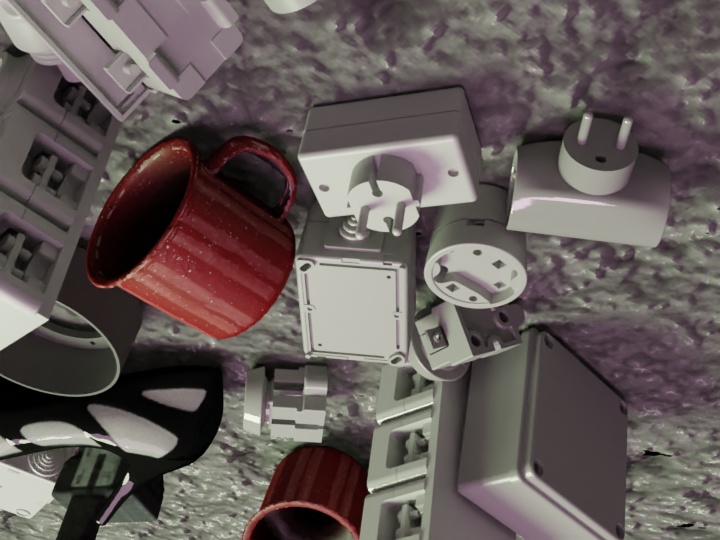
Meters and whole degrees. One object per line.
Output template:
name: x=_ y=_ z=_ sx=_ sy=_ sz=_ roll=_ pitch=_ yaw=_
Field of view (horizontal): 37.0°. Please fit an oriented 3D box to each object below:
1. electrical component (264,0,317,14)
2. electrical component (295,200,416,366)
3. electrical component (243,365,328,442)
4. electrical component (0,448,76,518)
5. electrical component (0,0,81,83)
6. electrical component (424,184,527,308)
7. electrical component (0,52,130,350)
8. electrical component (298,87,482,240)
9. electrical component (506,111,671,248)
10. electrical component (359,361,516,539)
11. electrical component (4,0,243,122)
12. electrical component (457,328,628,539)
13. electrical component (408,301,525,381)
electrical component: x=-0.043 y=-0.152 z=0.447 sx=0.043 sy=0.043 sz=0.081 roll=-15 pitch=135 yaw=28
electrical component: x=0.000 y=0.000 z=0.618 sx=0.062 sy=0.061 sz=0.096 roll=4 pitch=133 yaw=7
electrical component: x=-0.053 y=0.093 z=0.753 sx=0.055 sy=0.048 sz=0.066 roll=4 pitch=142 yaw=-4
electrical component: x=-0.288 y=0.157 z=0.880 sx=0.100 sy=0.048 sz=0.100 roll=27 pitch=138 yaw=-21
electrical component: x=-0.146 y=-0.118 z=0.512 sx=0.043 sy=0.043 sz=0.062 roll=-2 pitch=141 yaw=15
electrical component: x=0.065 y=-0.014 z=0.592 sx=0.055 sy=0.047 sz=0.055 roll=6 pitch=141 yaw=5
electrical component: x=-0.182 y=-0.035 z=0.536 sx=0.089 sy=0.150 sz=0.062 roll=-27 pitch=130 yaw=37
electrical component: x=0.014 y=-0.045 z=0.541 sx=0.083 sy=0.075 sz=0.047 roll=-5 pitch=139 yaw=18
electrical component: x=0.117 y=-0.049 z=0.539 sx=0.077 sy=0.044 sz=0.079 roll=7 pitch=142 yaw=4
electrical component: x=0.052 y=0.135 z=0.697 sx=0.062 sy=0.150 sz=0.089 roll=-24 pitch=130 yaw=34
electrical component: x=-0.109 y=-0.131 z=0.457 sx=0.063 sy=0.078 sz=0.121 roll=26 pitch=162 yaw=49
electrical component: x=0.119 y=0.112 z=0.688 sx=0.056 sy=0.108 sz=0.109 roll=-22 pitch=131 yaw=37
electrical component: x=0.059 y=0.040 z=0.656 sx=0.066 sy=0.048 sz=0.055 roll=-10 pitch=165 yaw=-40
